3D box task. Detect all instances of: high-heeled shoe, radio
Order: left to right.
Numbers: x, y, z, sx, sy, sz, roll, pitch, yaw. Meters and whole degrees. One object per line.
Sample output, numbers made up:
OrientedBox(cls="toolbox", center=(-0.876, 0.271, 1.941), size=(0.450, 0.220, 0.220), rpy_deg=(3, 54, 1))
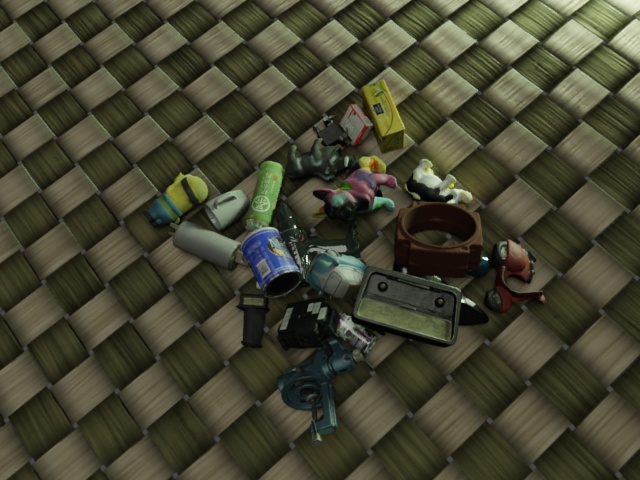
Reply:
OrientedBox(cls="radio", center=(0.194, 0.147, 1.194), size=(0.230, 0.073, 0.131), rpy_deg=(15, 72, 3))
OrientedBox(cls="high-heeled shoe", center=(0.292, 0.116, 1.311), size=(0.249, 0.086, 0.145), rpy_deg=(23, 39, -5))

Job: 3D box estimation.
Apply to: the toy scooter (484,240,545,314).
OrientedBox(cls="toy scooter", center=(0.473, 0.092, 1.283), size=(0.135, 0.075, 0.184), rpy_deg=(11, 73, 10))

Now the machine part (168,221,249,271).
OrientedBox(cls="machine part", center=(-0.289, 0.015, 1.388), size=(0.243, 0.079, 0.079), rpy_deg=(22, 73, 12))

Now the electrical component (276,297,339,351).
OrientedBox(cls="electrical component", center=(-0.024, 0.196, 1.260), size=(0.134, 0.058, 0.115), rpy_deg=(-11, 37, 26))

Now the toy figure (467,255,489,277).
OrientedBox(cls="toy figure", center=(0.333, 0.058, 1.314), size=(0.155, 0.064, 0.058), rpy_deg=(2, 76, 9))

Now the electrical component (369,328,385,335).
OrientedBox(cls="electrical component", center=(0.164, 0.160, 1.284), size=(0.048, 0.074, 0.119), rpy_deg=(25, 55, 12))

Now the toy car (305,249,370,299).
OrientedBox(cls="toy car", center=(0.052, 0.095, 1.275), size=(0.161, 0.109, 0.103), rpy_deg=(15, 27, -27))

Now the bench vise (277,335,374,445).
OrientedBox(cls="bench vise", center=(0.008, 0.334, 1.189), size=(0.224, 0.128, 0.241), rpy_deg=(-16, 36, 7))

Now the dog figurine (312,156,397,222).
OrientedBox(cls="dog figurine", center=(0.073, -0.122, 1.345), size=(0.219, 0.108, 0.192), rpy_deg=(-12, 45, -20))

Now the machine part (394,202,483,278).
OrientedBox(cls="machine part", center=(0.282, -0.007, 1.287), size=(0.202, 0.087, 0.201), rpy_deg=(6, 38, 8))

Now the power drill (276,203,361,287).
OrientedBox(cls="power drill", center=(-0.003, -0.004, 1.366), size=(0.207, 0.086, 0.232), rpy_deg=(-7, 69, -2))

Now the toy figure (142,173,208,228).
OrientedBox(cls="toy figure", center=(-0.383, -0.099, 1.440), size=(0.180, 0.082, 0.089), rpy_deg=(-41, 67, -12))

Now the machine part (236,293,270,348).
OrientedBox(cls="machine part", center=(-0.167, 0.197, 1.327), size=(0.084, 0.039, 0.139), rpy_deg=(0, 67, -3))

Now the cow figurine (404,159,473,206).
OrientedBox(cls="cow figurine", center=(0.305, -0.124, 1.387), size=(0.167, 0.068, 0.098), rpy_deg=(38, 83, 21))

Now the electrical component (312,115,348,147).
OrientedBox(cls="electrical component", center=(0.034, -0.299, 1.494), size=(0.078, 0.045, 0.102), rpy_deg=(-28, 69, -7))

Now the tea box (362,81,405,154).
OrientedBox(cls="tea box", center=(0.172, -0.335, 1.467), size=(0.068, 0.098, 0.169), rpy_deg=(-17, 70, -1))

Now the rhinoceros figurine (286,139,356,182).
OrientedBox(cls="rhinoceros figurine", center=(0.000, -0.209, 1.447), size=(0.190, 0.073, 0.112), rpy_deg=(-7, 67, 3))

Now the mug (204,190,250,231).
OrientedBox(cls="mug", center=(-0.241, -0.093, 1.414), size=(0.107, 0.109, 0.081), rpy_deg=(-34, 65, -22))
